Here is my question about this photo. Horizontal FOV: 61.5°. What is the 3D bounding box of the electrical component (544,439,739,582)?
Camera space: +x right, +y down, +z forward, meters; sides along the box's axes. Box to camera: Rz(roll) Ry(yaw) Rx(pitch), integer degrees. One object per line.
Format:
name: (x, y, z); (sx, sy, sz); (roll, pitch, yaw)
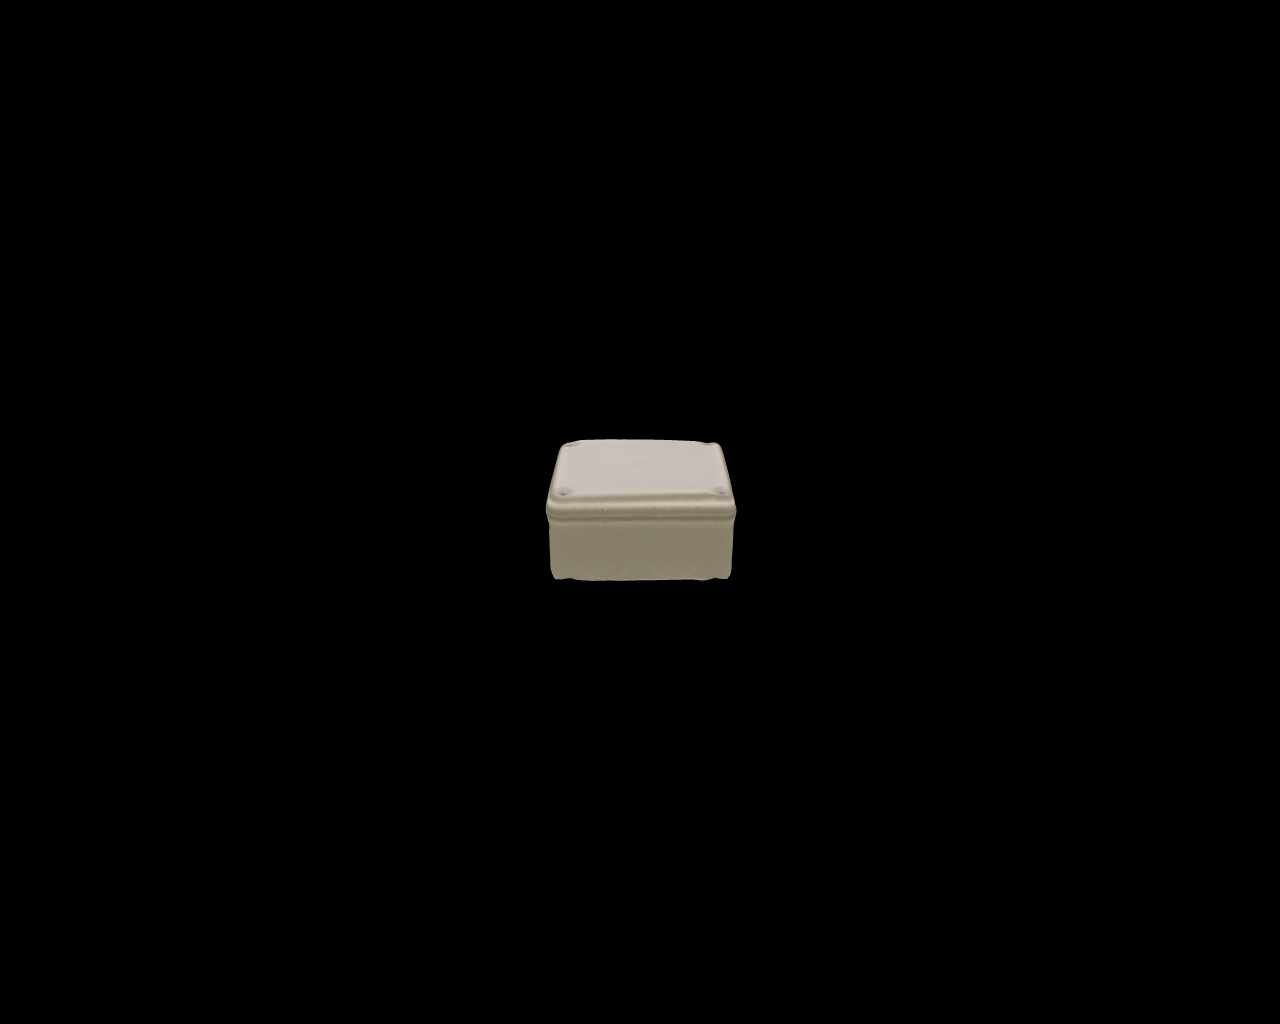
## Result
electrical component: (0.001, -0.003, 0.650); (0.109, 0.056, 0.109); (0, 21, 0)
